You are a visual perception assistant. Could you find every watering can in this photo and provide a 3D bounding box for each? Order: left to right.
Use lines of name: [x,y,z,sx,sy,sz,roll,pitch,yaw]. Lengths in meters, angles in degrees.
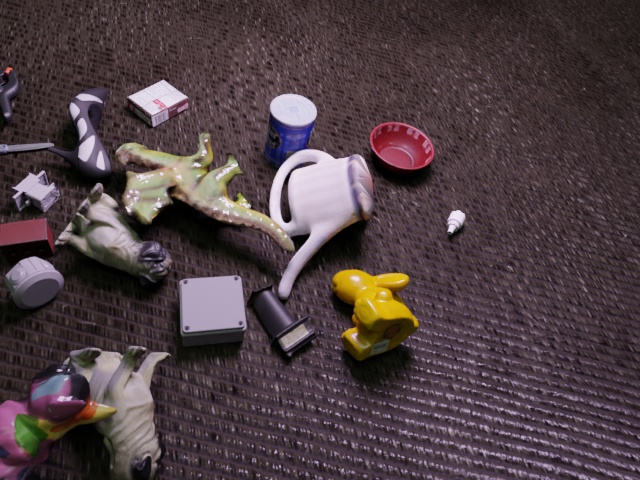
watering can: [0.003,-0.053,1.046,0.223,0.102,0.356,-13,57,15]

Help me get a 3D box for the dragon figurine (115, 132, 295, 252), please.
dragon figurine: [-0.255,-0.081,0.991,0.245,0.119,0.416,-24,55,-36]
